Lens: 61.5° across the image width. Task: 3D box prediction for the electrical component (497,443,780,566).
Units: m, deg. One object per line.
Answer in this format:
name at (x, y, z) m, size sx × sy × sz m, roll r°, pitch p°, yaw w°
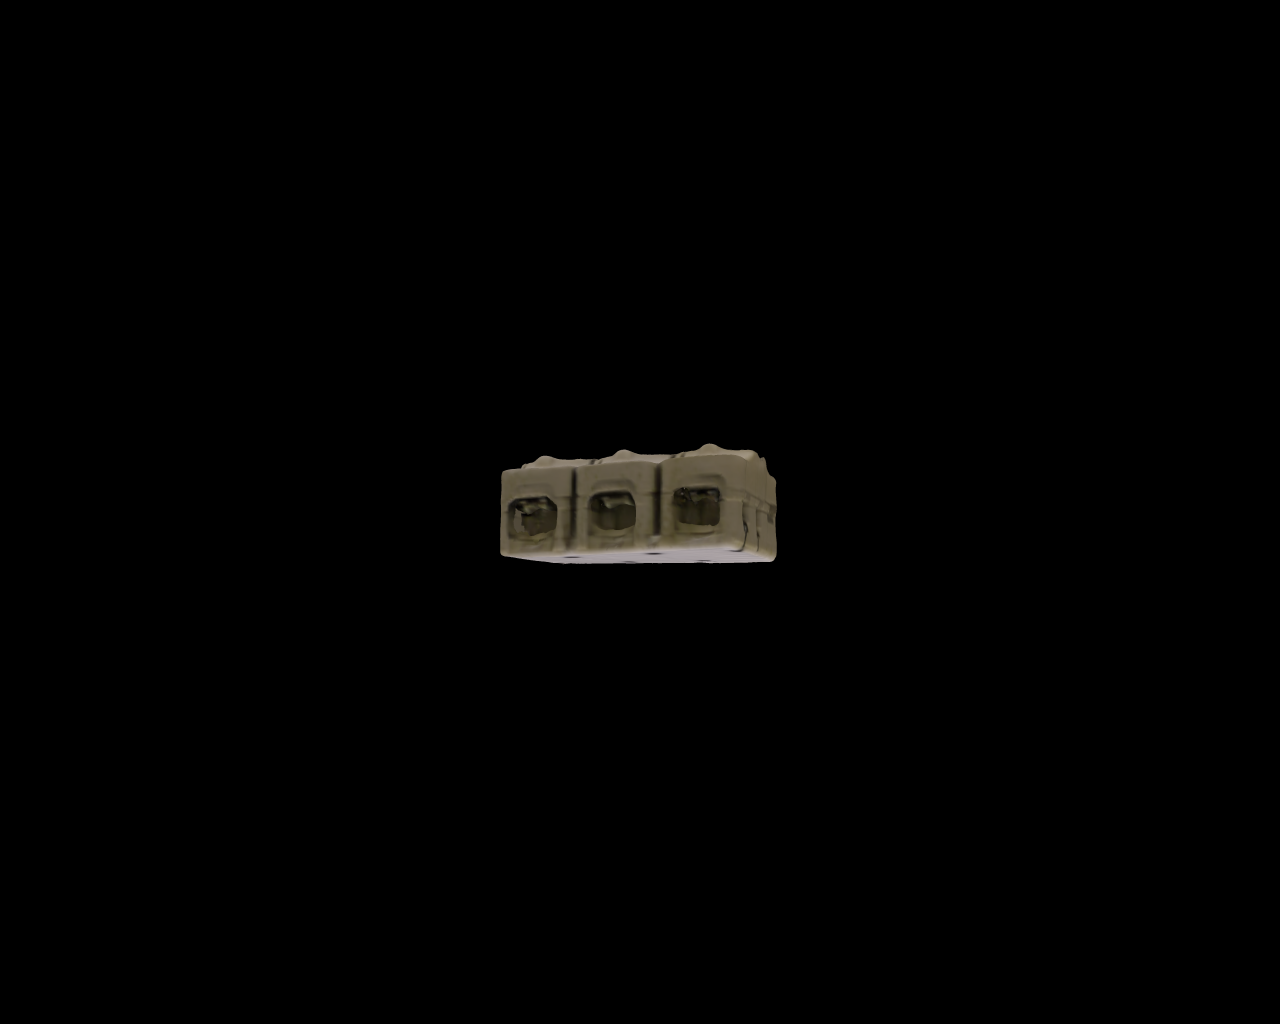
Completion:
electrical component at (0.001, -0.003, 0.650) m, size 0.150 × 0.061 × 0.089 m, roll -3°, pitch -7°, yaw 22°
